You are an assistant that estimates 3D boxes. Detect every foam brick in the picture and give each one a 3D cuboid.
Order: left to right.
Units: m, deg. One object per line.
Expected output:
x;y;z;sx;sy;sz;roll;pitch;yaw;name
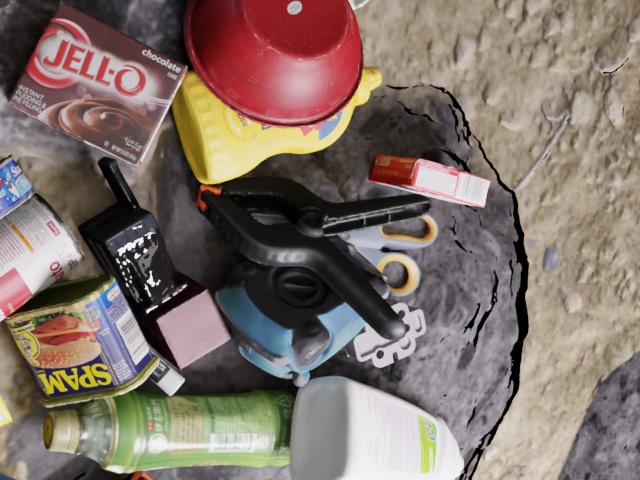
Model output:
-0.120;0.066;0.900;0.051;0.078;0.053;-31;112;-19;foam brick

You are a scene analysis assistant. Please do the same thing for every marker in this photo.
-0.164;0.084;0.888;0.121;0.020;0.020;42;77;-5;marker

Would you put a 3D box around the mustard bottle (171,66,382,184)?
-0.029;-0.119;0.928;0.191;0.058;0.096;-20;99;-26;mustard bottle

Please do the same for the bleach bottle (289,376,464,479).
0.068;0.200;1.003;0.250;0.068;0.102;30;57;-51;bleach bottle

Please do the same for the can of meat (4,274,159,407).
-0.192;0.079;0.850;0.084;0.102;0.057;68;28;-18;can of meat

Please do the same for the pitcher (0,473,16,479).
-0.283;0.307;0.818;0.149;0.145;0.243;27;82;-34;pitcher

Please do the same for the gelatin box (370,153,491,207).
0.103;-0.057;1.006;0.089;0.073;0.030;14;91;-30;gelatin box

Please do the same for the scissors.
0.026;0.013;1.008;0.201;0.016;0.096;-6;102;-28;scissors

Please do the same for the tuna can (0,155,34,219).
-0.258;-0.027;0.798;0.086;0.086;0.033;-37;105;-19;tuna can

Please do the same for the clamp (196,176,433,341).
-0.006;0.001;0.917;0.210;0.164;0.036;13;137;-6;clamp

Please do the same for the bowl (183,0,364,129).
-0.029;-0.176;0.881;0.162;0.055;0.162;7;68;-19;bowl

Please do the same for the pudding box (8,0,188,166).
-0.174;-0.121;0.840;0.113;0.039;0.090;27;86;-12;pudding box

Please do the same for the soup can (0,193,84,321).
-0.244;0.018;0.827;0.102;0.069;0.068;-38;115;-19;soup can

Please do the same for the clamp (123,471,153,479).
-0.198;0.272;0.895;0.171;0.120;0.039;-63;144;-30;clamp

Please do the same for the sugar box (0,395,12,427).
-0.335;0.142;0.812;0.176;0.048;0.093;-29;112;-18;sugar box
